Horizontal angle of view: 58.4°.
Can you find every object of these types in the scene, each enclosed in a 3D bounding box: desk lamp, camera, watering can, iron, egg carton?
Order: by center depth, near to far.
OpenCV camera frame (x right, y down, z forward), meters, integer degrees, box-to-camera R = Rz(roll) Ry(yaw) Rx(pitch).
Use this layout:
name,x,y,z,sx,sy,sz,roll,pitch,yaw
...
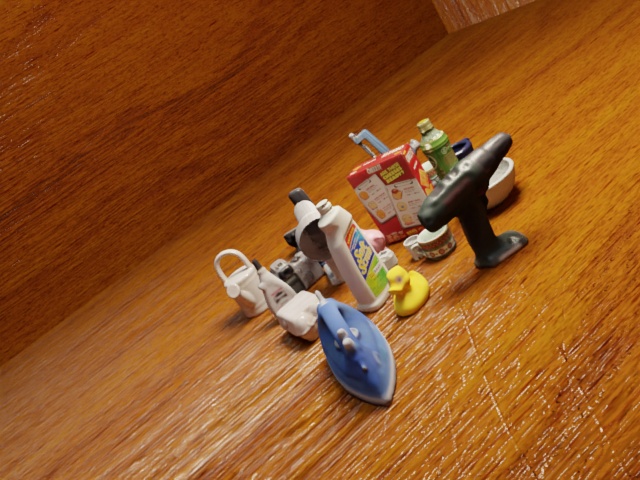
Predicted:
name,x,y,z,sx,sy,sz,roll,pitch,yaw
iron,0.052,0.181,1.027,0.118,0.142,0.258,-35,18,-2
egg carton,-0.035,0.173,1.309,0.107,0.069,0.150,-41,19,-19
desk lamp,0.013,0.005,1.422,0.118,0.214,0.203,-34,18,0
camera,-0.084,0.088,1.559,0.143,0.101,0.136,-39,19,-15
watering can,-0.211,0.112,1.564,0.101,0.194,0.172,-36,19,-7

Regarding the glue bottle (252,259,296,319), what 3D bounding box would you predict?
name,x,y,z,sx,sy,sz,roll,pitch,yaw
glue bottle,-0.118,0.118,1.426,0.078,0.173,0.037,-40,19,-17

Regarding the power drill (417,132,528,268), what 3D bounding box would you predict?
name,x,y,z,sx,sy,sz,roll,pitch,yaw
power drill,0.309,-0.063,1.099,0.229,0.209,0.075,-35,19,-3

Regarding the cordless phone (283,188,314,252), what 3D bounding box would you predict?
name,x,y,z,sx,sy,sz,roll,pitch,yaw
cordless phone,-0.062,-0.064,1.767,0.147,0.185,0.094,-29,19,13

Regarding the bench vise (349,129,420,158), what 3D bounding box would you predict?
name,x,y,z,sx,sy,sz,roll,pitch,yaw
bench vise,0.200,-0.271,1.790,0.207,0.220,0.121,-34,19,-1

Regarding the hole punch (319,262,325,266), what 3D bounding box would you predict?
name,x,y,z,sx,sy,sz,roll,pitch,yaw
hole punch,0.004,0.010,1.621,0.101,0.091,0.108,-39,19,-14

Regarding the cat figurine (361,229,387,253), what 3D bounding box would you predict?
name,x,y,z,sx,sy,sz,roll,pitch,yaw
cat figurine,0.124,0.010,1.373,0.067,0.118,0.127,-34,18,-1

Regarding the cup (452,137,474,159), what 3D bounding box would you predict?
name,x,y,z,sx,sy,sz,roll,pitch,yaw
cup,0.384,-0.212,1.530,0.091,0.095,0.118,-12,28,48

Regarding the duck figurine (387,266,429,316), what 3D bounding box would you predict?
name,x,y,z,sx,sy,sz,roll,pitch,yaw
duck figurine,0.169,0.090,1.149,0.077,0.086,0.105,-18,24,40

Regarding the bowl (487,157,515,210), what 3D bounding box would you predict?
name,x,y,z,sx,sy,sz,roll,pitch,yaw
bowl,0.382,-0.116,1.323,0.167,0.075,0.167,-30,19,12
